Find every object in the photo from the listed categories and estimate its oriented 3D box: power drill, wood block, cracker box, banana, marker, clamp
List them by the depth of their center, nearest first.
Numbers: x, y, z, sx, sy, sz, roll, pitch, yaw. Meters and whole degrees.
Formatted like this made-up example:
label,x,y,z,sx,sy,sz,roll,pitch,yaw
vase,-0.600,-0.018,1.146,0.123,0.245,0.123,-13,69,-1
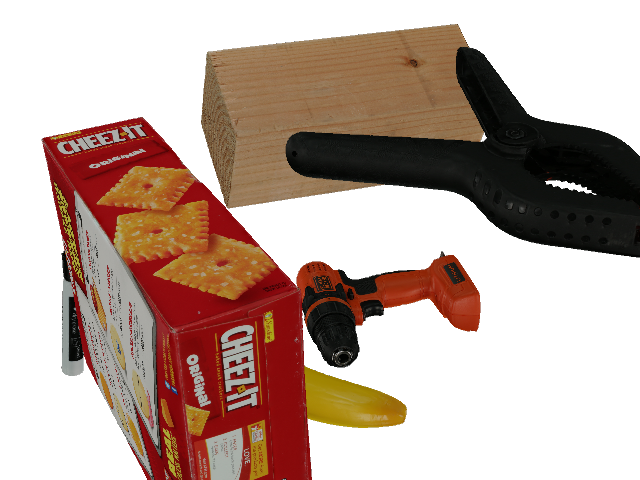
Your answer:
label,x,y,z,sx,sy,sz,roll,pitch,yaw
cracker box,-0.080,0.049,0.584,0.072,0.164,0.214,-16,35,-21
clamp,0.095,-0.041,0.586,0.164,0.036,0.210,-27,43,-28
wood block,0.018,-0.100,0.841,0.205,0.091,0.090,-9,-32,-16
banana,-0.019,0.107,0.851,0.069,0.037,0.198,-24,32,-31
marker,-0.209,0.060,0.903,0.020,0.121,0.020,6,27,-3
power drill,0.074,0.072,1.158,0.187,0.057,0.184,-4,28,-9
